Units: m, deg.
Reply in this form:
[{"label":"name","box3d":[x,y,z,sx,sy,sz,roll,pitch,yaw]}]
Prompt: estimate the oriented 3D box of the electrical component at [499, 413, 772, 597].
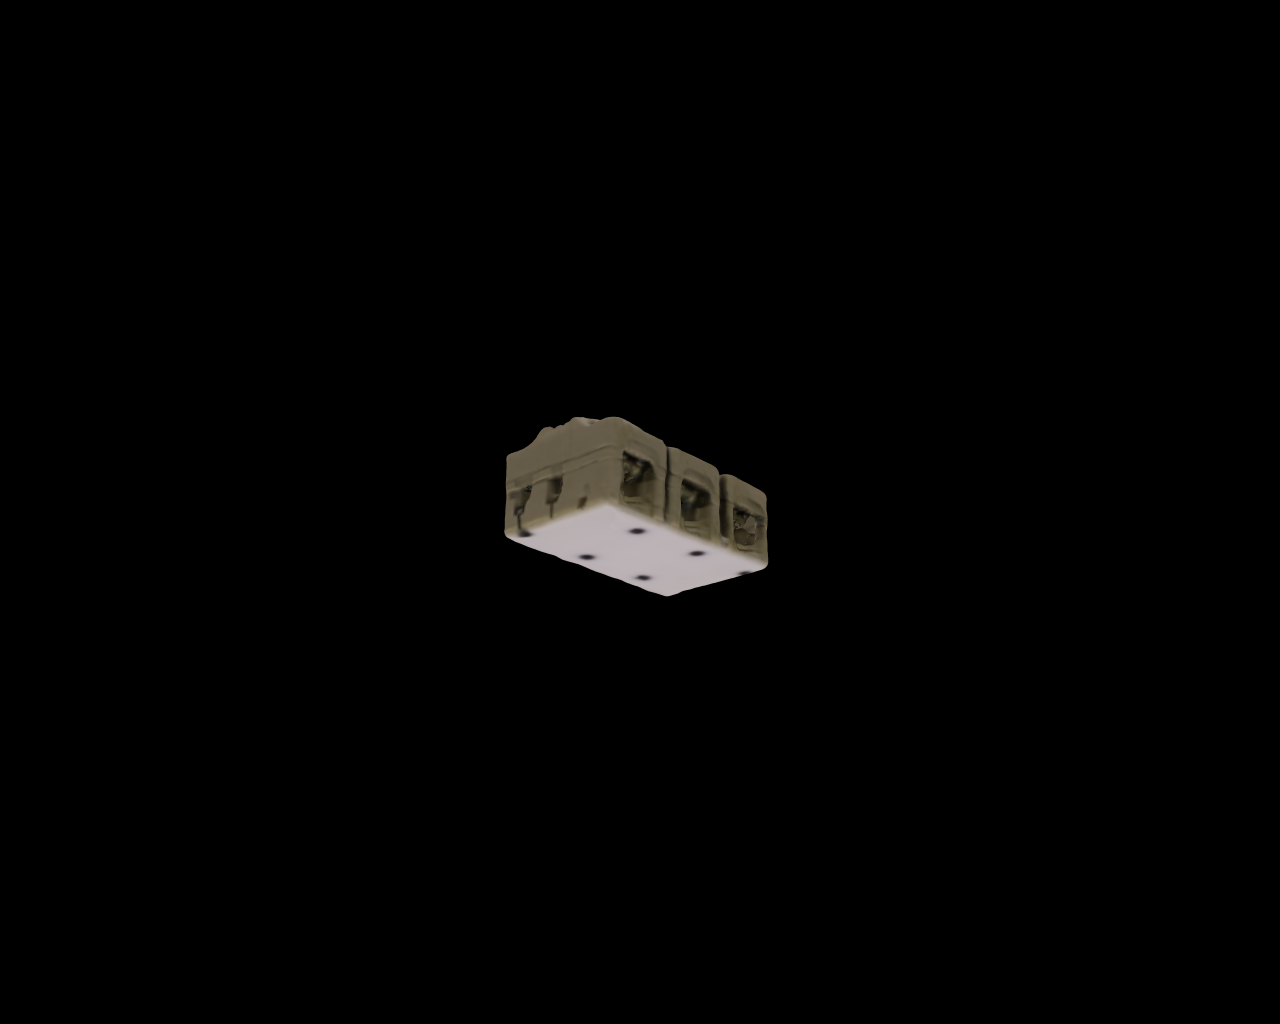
[{"label":"electrical component","box3d":[0.001,-0.003,0.650,0.089,0.062,0.150,-17,-27,37]}]
